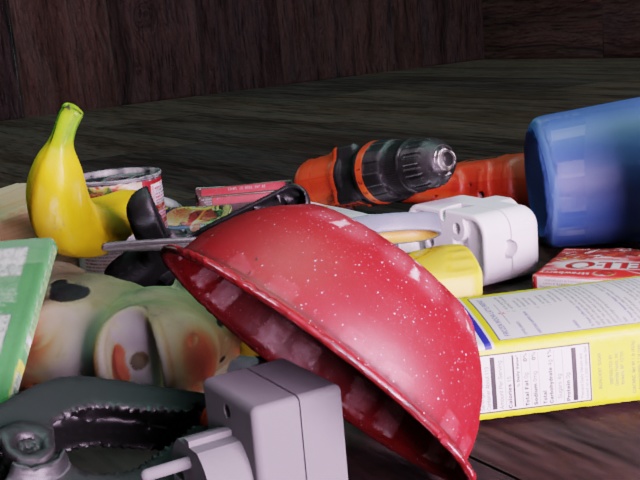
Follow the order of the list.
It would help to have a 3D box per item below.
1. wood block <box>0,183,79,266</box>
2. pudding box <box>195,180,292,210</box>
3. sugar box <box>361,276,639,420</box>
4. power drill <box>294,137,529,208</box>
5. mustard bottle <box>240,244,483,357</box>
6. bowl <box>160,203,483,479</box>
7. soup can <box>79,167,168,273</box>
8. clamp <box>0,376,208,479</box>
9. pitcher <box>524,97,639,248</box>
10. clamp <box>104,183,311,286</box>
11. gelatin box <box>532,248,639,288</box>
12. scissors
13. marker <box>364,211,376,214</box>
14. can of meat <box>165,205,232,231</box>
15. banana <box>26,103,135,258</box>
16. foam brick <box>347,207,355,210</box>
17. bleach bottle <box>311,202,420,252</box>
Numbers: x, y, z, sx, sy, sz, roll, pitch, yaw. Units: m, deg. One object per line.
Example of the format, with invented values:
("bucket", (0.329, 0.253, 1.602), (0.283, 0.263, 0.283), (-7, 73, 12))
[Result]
("wood block", (-0.236, 0.020, 0.763), (0.090, 0.091, 0.205), (-1, 13, 19))
("pudding box", (-0.069, -0.032, 1.010), (0.090, 0.039, 0.113), (-4, 0, -2))
("sugar box", (0.105, 0.058, 0.565), (0.176, 0.048, 0.093), (-9, 12, -1))
("power drill", (0.097, -0.054, 0.915), (0.187, 0.057, 0.185), (4, -4, -36))
("mustard bottle", (-0.001, 0.040, 0.652), (0.191, 0.058, 0.096), (-6, 5, -3))
("bowl", (0.012, 0.034, 0.451), (0.055, 0.162, 0.162), (-53, 29, -12))
("soup can", (-0.145, 0.001, 0.784), (0.068, 0.102, 0.068), (-5, 12, 1))
("clamp", (-0.129, 0.091, 0.433), (0.209, 0.036, 0.165), (-12, 40, -43))
("pitcher", (0.293, -0.065, 0.866), (0.243, 0.145, 0.149), (-7, -21, 3))
("clamp", (-0.082, 0.009, 0.692), (0.120, 0.039, 0.172), (-1, -23, -24))
("gelatin box", (0.193, 0.027, 0.702), (0.089, 0.030, 0.073), (2, 14, 29))
("scissors", (-0.027, 0.003, 0.653), (0.201, 0.016, 0.096), (-5, -11, -6))
("marker", (0.041, -0.006, 0.940), (0.020, 0.020, 0.121), (-4, 12, 6))
("can of meat", (-0.114, 0.004, 0.873), (0.084, 0.057, 0.102), (-2, 13, 1))
("banana", (-0.139, -0.020, 0.647), (0.037, 0.069, 0.198), (39, -8, 7))
("foam brick", (0.006, -0.037, 1.016), (0.051, 0.053, 0.078), (-4, 12, 4))
("bleach bottle", (-0.005, 0.001, 0.832), (0.102, 0.068, 0.251), (-2, 8, -11))
